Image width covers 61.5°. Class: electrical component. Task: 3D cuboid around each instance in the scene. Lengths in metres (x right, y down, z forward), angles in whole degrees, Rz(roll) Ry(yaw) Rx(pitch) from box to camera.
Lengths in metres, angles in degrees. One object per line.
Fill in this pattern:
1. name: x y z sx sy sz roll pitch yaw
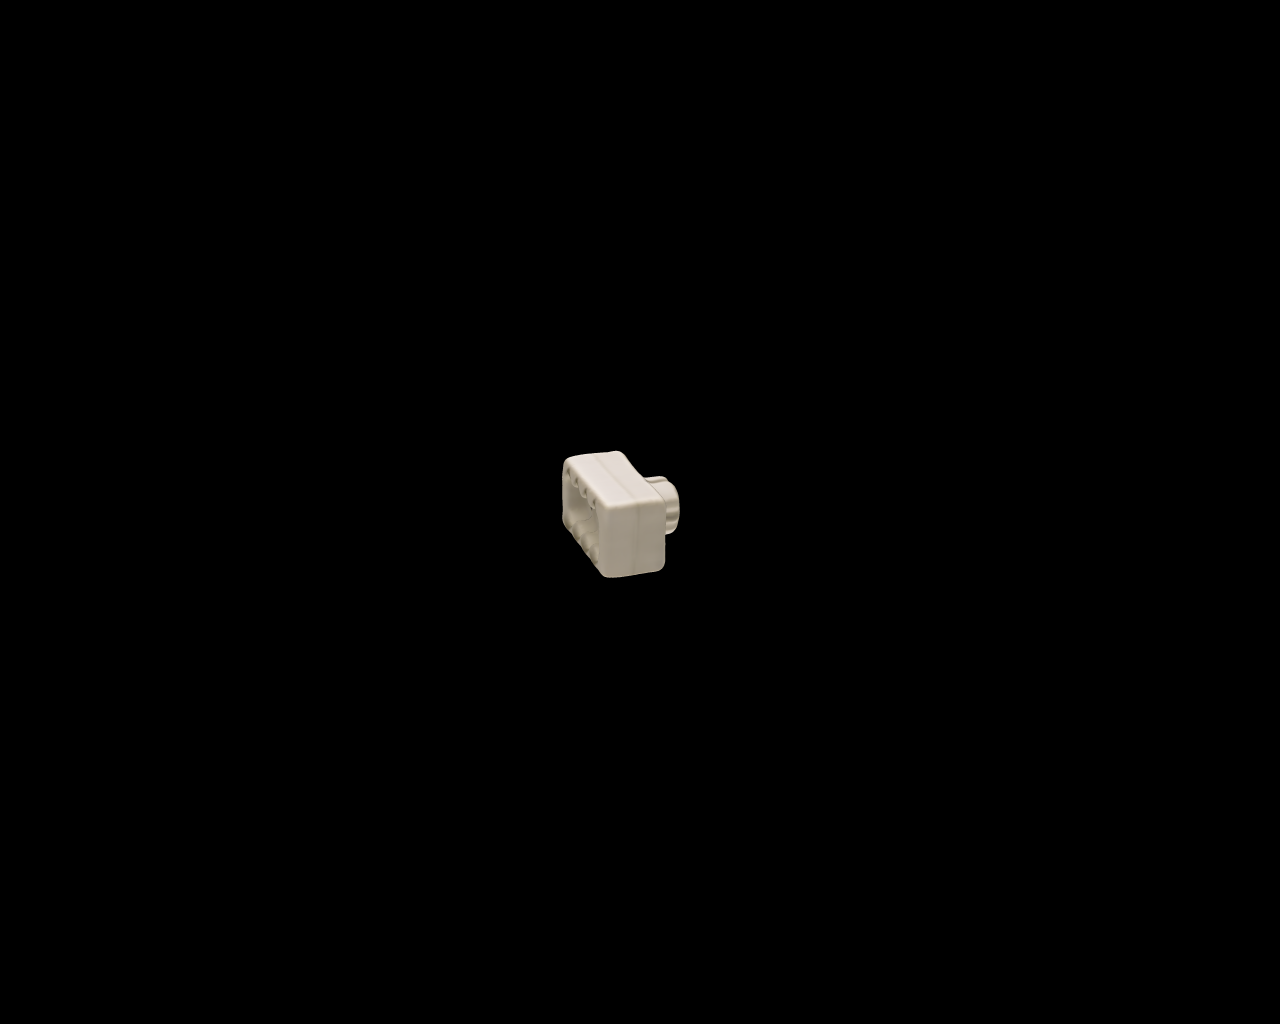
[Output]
1. electrical component: 0.001 -0.003 0.650 0.076 0.047 0.083 -8 26 -18
